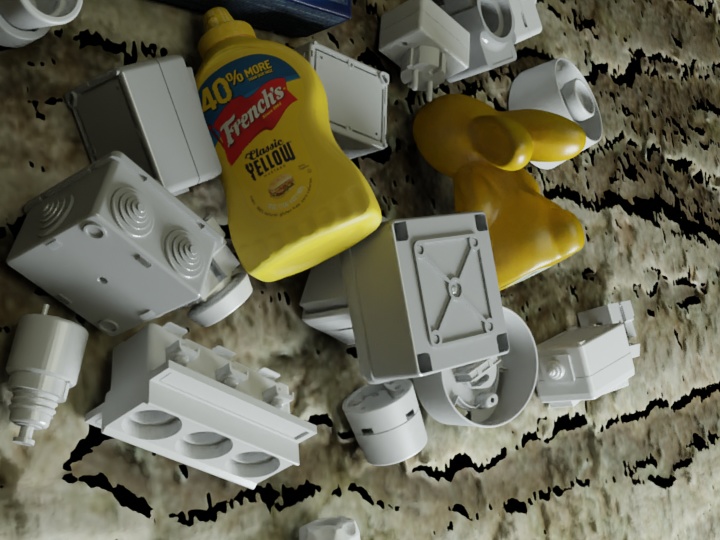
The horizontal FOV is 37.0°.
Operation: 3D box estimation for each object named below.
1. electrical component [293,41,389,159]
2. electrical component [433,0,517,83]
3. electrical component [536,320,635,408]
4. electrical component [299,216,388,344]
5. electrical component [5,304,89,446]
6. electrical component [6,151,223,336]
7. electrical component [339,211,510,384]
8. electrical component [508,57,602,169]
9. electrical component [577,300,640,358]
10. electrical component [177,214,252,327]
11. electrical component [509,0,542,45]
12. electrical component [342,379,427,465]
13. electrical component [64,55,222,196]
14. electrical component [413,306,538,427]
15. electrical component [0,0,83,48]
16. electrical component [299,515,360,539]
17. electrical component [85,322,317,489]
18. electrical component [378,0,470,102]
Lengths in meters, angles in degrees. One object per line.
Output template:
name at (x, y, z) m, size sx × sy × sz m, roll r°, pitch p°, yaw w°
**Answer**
electrical component at (-0.023, -0.121, 0.804) m, size 0.096 × 0.061 × 0.061 m, roll 15°, pitch 72°, yaw -44°
electrical component at (0.099, -0.220, 0.956) m, size 0.050 × 0.056 × 0.089 m, roll -29°, pitch 103°, yaw -45°
electrical component at (0.203, 0.090, 0.996) m, size 0.096 × 0.062 × 0.061 m, roll -19°, pitch 96°, yaw -46°
electrical component at (0.000, 0.000, 0.803) m, size 0.061 × 0.062 × 0.096 m, roll 30°, pitch 62°, yaw -39°
electrical component at (-0.183, 0.061, 0.615) m, size 0.040 × 0.040 × 0.078 m, roll 27°, pitch 63°, yaw -40°
electrical component at (-0.144, -0.011, 0.630) m, size 0.100 × 0.100 × 0.048 m, roll 42°, pitch 42°, yaw -33°
electrical component at (0.046, 0.017, 0.759) m, size 0.109 × 0.056 × 0.108 m, roll -8°, pitch 88°, yaw -47°
electrical component at (0.192, -0.155, 1.051) m, size 0.099 × 0.064 × 0.099 m, roll 33°, pitch 46°, yaw -41°
electrical component at (0.248, 0.063, 1.062) m, size 0.066 × 0.048 × 0.055 m, roll -6°, pitch 79°, yaw -47°
electrical component at (-0.104, 0.004, 0.707) m, size 0.055 × 0.048 × 0.066 m, roll 54°, pitch 48°, yaw -14°
electrical component at (0.127, -0.252, 0.995) m, size 0.056 × 0.050 × 0.089 m, roll -31°, pitch 106°, yaw -44°
electrical component at (0.020, 0.114, 0.807) m, size 0.055 × 0.055 × 0.047 m, roll -35°, pitch 111°, yaw -44°
electrical component at (-0.132, -0.081, 0.682) m, size 0.061 × 0.062 × 0.096 m, roll -27°, pitch 101°, yaw -46°
electrical component at (0.092, 0.080, 0.881) m, size 0.099 × 0.064 × 0.099 m, roll 12°, pitch 74°, yaw -44°
electrical component at (-0.197, -0.159, 0.634) m, size 0.045 × 0.055 × 0.045 m, roll 12°, pitch 73°, yaw -45°
electrical component at (-0.018, 0.207, 0.755) m, size 0.043 × 0.043 × 0.062 m, roll -10°, pitch 90°, yaw -47°
electrical component at (-0.099, 0.086, 0.680) m, size 0.121 × 0.079 × 0.063 m, roll 31°, pitch 39°, yaw -38°
electrical component at (0.053, -0.176, 0.898) m, size 0.066 × 0.047 × 0.076 m, roll 30°, pitch 53°, yaw -39°
